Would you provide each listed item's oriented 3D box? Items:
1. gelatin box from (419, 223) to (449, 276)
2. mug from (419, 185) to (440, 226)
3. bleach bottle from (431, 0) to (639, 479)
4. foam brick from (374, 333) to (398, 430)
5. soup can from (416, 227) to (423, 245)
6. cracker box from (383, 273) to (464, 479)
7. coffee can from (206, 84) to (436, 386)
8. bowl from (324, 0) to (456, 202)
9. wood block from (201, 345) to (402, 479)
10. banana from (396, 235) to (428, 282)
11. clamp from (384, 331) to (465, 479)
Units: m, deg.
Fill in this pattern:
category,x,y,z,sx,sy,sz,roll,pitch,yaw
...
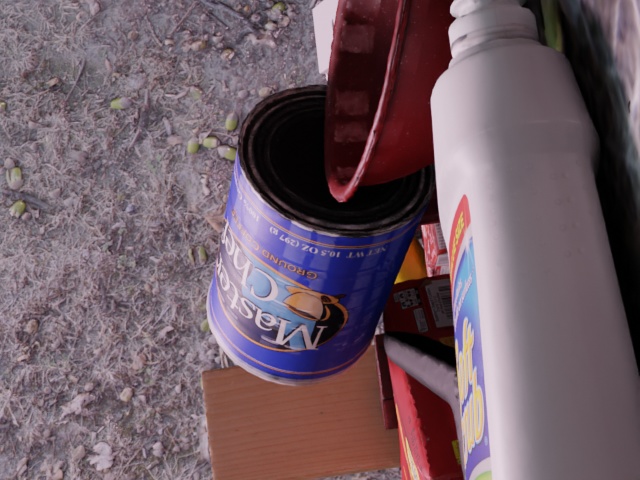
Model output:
category,x,y,z,sx,sy,sz,roll,pitch,yaw
gelatin box,0.085,-0.015,0.748,0.089,0.030,0.073,79,-178,-75
mug,0.051,-0.060,0.663,0.093,0.081,0.117,-88,-11,-85
bleach bottle,0.074,0.039,0.363,0.102,0.068,0.251,80,-177,-78
foam brick,0.079,0.095,0.748,0.051,0.078,0.053,78,-175,-55
soup can,0.062,-0.052,0.882,0.068,0.068,0.102,80,-178,-58
cracker box,0.086,0.152,0.646,0.164,0.072,0.214,-100,2,-54
coffee can,-0.004,0.001,0.585,0.140,0.102,0.103,107,160,-50
bowl,0.044,-0.094,0.473,0.162,0.055,0.162,-174,90,-81
wood block,0.020,0.134,0.823,0.090,0.206,0.091,77,-176,-76
banana,0.068,0.014,0.818,0.197,0.037,0.069,55,-152,-43
clamp,0.077,0.066,0.484,0.165,0.036,0.210,109,156,-46
